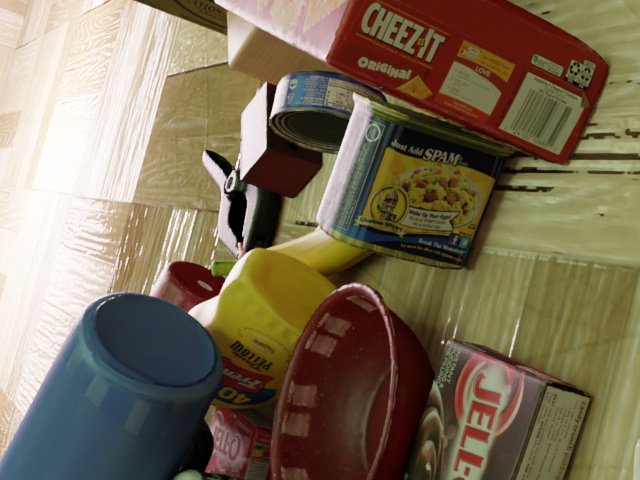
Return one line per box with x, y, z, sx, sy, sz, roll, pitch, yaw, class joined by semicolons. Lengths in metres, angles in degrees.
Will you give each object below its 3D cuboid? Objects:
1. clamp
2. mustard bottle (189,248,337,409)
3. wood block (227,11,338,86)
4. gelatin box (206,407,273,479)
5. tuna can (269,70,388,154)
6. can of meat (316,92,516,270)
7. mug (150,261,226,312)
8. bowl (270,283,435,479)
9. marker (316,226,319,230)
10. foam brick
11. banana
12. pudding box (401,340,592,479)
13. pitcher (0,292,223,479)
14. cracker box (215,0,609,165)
-0.073;-0.047;0.979;0.120;0.039;0.171;-41;41;50;clamp
-0.059;0.082;0.812;0.192;0.096;0.058;-42;19;48;mustard bottle
0.011;-0.223;0.856;0.206;0.090;0.090;-50;33;40;wood block
-0.066;0.173;0.848;0.089;0.030;0.073;18;91;64;gelatin box
0.007;-0.094;0.796;0.086;0.086;0.034;-15;60;61;tuna can
0.056;-0.034;0.647;0.057;0.102;0.084;41;114;62;can of meat
-0.118;0.068;0.955;0.081;0.093;0.117;-60;13;16;mug
0.027;0.111;0.667;0.162;0.055;0.162;-46;36;48;bowl
0.025;-0.027;0.797;0.121;0.020;0.020;-50;35;40;marker
-0.034;-0.086;0.909;0.051;0.052;0.078;-44;39;46;foam brick
0.006;0.002;0.765;0.198;0.069;0.037;-27;72;43;banana
0.087;0.118;0.567;0.090;0.039;0.113;19;92;64;pudding box
-0.156;0.159;0.787;0.243;0.145;0.149;-60;1;28;pitcher
0.047;-0.129;0.648;0.072;0.164;0.214;-65;27;11;cracker box
